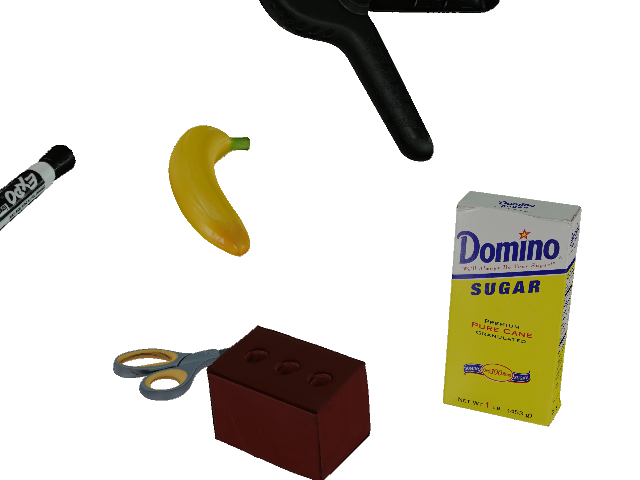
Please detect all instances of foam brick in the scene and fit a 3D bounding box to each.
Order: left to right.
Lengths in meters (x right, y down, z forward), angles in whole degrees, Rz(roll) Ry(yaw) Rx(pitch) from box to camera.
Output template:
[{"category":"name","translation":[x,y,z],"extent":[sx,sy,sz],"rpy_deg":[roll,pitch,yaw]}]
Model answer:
[{"category":"foam brick","translation":[-0.018,0.092,0.608],"extent":[0.078,0.051,0.052],"rpy_deg":[15,33,29]}]

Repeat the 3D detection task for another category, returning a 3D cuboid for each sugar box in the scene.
[{"category":"sugar box","translation":[0.151,0.054,0.855],"extent":[0.093,0.176,0.048],"rpy_deg":[9,23,22]}]

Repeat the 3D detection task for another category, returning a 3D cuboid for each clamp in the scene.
[{"category":"clamp","translation":[0.022,-0.159,0.758],"extent":[0.209,0.164,0.036],"rpy_deg":[25,-27,-15]}]

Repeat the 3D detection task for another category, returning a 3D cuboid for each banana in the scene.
[{"category":"banana","translation":[-0.091,-0.051,0.880],"extent":[0.069,0.037,0.198],"rpy_deg":[5,32,-6]}]

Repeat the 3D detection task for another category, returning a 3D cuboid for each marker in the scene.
[{"category":"marker","translation":[-0.186,-0.028,0.654],"extent":[0.020,0.020,0.121],"rpy_deg":[0,30,22]}]

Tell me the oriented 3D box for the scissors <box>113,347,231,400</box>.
[{"category":"scissors","translation":[-0.122,0.138,1.161],"extent":[0.201,0.016,0.096],"rpy_deg":[-2,27,-21]}]
